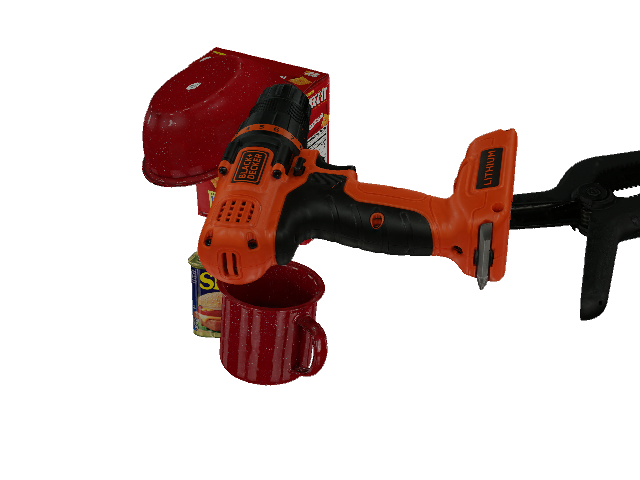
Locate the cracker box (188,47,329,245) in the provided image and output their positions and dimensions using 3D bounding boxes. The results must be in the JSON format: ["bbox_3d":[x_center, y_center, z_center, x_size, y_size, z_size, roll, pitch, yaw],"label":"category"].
[{"bbox_3d":[-0.075,-0.113,1.315,0.164,0.214,0.072,17,38,24],"label":"cracker box"}]

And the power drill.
[{"bbox_3d":[0.028,-0.038,0.678,0.188,0.057,0.184,3,42,11],"label":"power drill"}]

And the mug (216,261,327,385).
[{"bbox_3d":[-0.037,0.076,0.922,0.117,0.081,0.093,28,34,37],"label":"mug"}]

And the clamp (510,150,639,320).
[{"bbox_3d":[0.213,-0.016,0.820,0.209,0.036,0.165,-22,40,-22],"label":"clamp"}]

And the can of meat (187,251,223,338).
[{"bbox_3d":[-0.089,0.058,1.148,0.102,0.084,0.057,2,16,8],"label":"can of meat"}]

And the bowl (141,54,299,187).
[{"bbox_3d":[-0.100,-0.118,0.953,0.162,0.055,0.162,-20,33,13],"label":"bowl"}]
